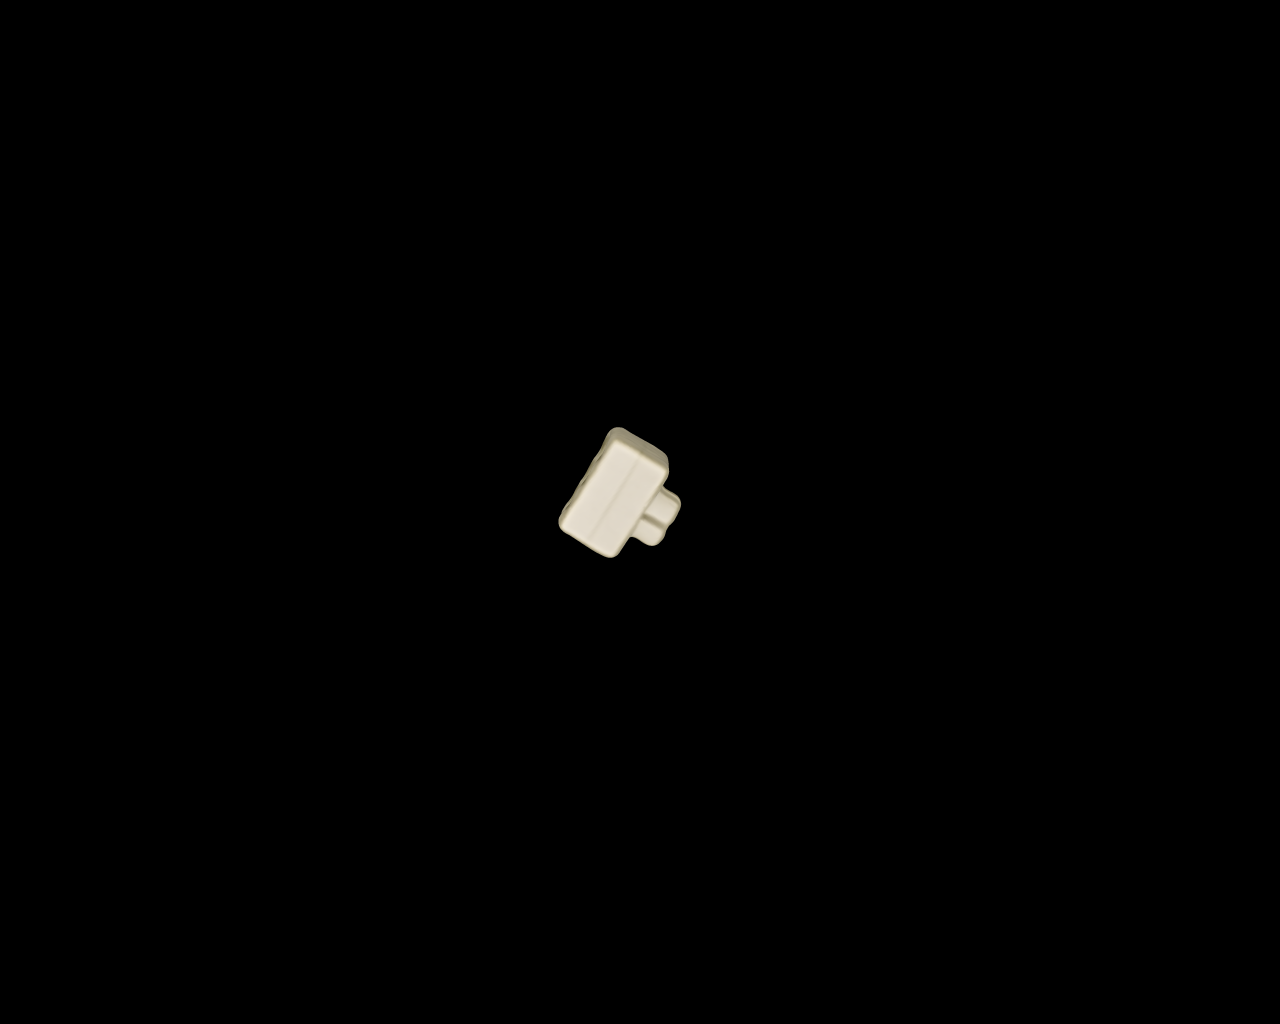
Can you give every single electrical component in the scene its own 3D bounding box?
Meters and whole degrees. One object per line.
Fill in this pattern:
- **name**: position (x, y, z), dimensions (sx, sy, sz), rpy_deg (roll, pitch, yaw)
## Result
- **electrical component**: position (0.001, -0.003, 0.650), dimensions (0.077, 0.065, 0.047), rpy_deg (31, 12, -7)
